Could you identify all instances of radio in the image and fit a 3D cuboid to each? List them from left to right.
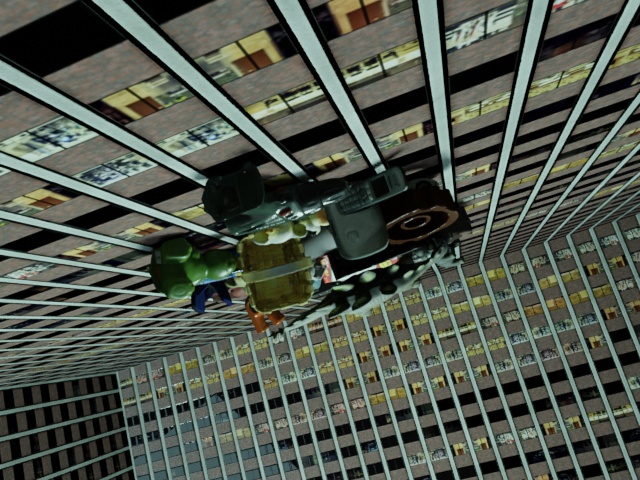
[{"bbox_3d":[0.133,0.024,1.283,0.230,0.073,0.131,-24,176,8],"label":"radio"}]

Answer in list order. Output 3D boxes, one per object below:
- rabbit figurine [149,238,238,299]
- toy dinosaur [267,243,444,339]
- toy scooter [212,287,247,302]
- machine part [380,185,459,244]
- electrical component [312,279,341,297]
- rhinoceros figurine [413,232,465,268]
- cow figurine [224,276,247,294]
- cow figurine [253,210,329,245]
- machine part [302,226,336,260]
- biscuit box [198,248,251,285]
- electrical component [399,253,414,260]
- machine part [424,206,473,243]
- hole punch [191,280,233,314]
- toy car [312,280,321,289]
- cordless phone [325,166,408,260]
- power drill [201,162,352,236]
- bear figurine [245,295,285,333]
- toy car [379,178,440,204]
[{"bbox_3d":[-0.264,0.066,1.141,0.170,0.121,0.159,-4,170,-33],"label":"rabbit figurine"},{"bbox_3d":[0.092,0.130,1.301,0.471,0.105,0.198,-32,166,14],"label":"toy dinosaur"},{"bbox_3d":[-0.261,0.137,1.567,0.135,0.075,0.184,-13,171,-20],"label":"toy scooter"},{"bbox_3d":[0.192,-0.050,1.106,0.179,0.056,0.179,-14,158,-6],"label":"machine part"},{"bbox_3d":[0.013,0.109,1.680,0.134,0.115,0.058,-24,167,40],"label":"electrical component"},{"bbox_3d":[0.303,0.027,1.408,0.112,0.073,0.190,-18,159,35],"label":"rhinoceros figurine"},{"bbox_3d":[-0.161,0.078,1.419,0.195,0.085,0.127,-16,161,-3],"label":"cow figurine"},{"bbox_3d":[-0.055,-0.030,1.100,0.167,0.068,0.098,-11,173,-5],"label":"cow figurine"},{"bbox_3d":[-0.003,-0.004,1.260,0.079,0.079,0.243,-5,165,-38],"label":"machine part"},{"bbox_3d":[-0.212,0.056,1.298,0.203,0.063,0.059,-13,167,-14],"label":"biscuit box"},{"bbox_3d":[0.264,0.039,1.502,0.063,0.021,0.094,-8,165,-30],"label":"electrical component"},{"bbox_3d":[0.312,-0.024,1.531,0.201,0.087,0.201,-9,166,-32],"label":"machine part"},{"bbox_3d":[-0.279,0.122,1.374,0.092,0.116,0.142,-9,166,2],"label":"hole punch"},{"bbox_3d":[-0.081,0.098,1.559,0.162,0.109,0.103,-4,-177,-12],"label":"toy car"},{"bbox_3d":[0.104,-0.051,1.012,0.184,0.146,0.089,-23,173,43],"label":"cordless phone"},{"bbox_3d":[-0.081,-0.072,0.893,0.232,0.086,0.207,-17,175,20],"label":"power drill"},{"bbox_3d":[-0.139,0.173,1.641,0.120,0.132,0.196,-32,-176,37],"label":"bear figurine"},{"bbox_3d":[0.160,-0.086,1.150,0.202,0.056,0.073,-15,161,-5],"label":"toy car"}]
